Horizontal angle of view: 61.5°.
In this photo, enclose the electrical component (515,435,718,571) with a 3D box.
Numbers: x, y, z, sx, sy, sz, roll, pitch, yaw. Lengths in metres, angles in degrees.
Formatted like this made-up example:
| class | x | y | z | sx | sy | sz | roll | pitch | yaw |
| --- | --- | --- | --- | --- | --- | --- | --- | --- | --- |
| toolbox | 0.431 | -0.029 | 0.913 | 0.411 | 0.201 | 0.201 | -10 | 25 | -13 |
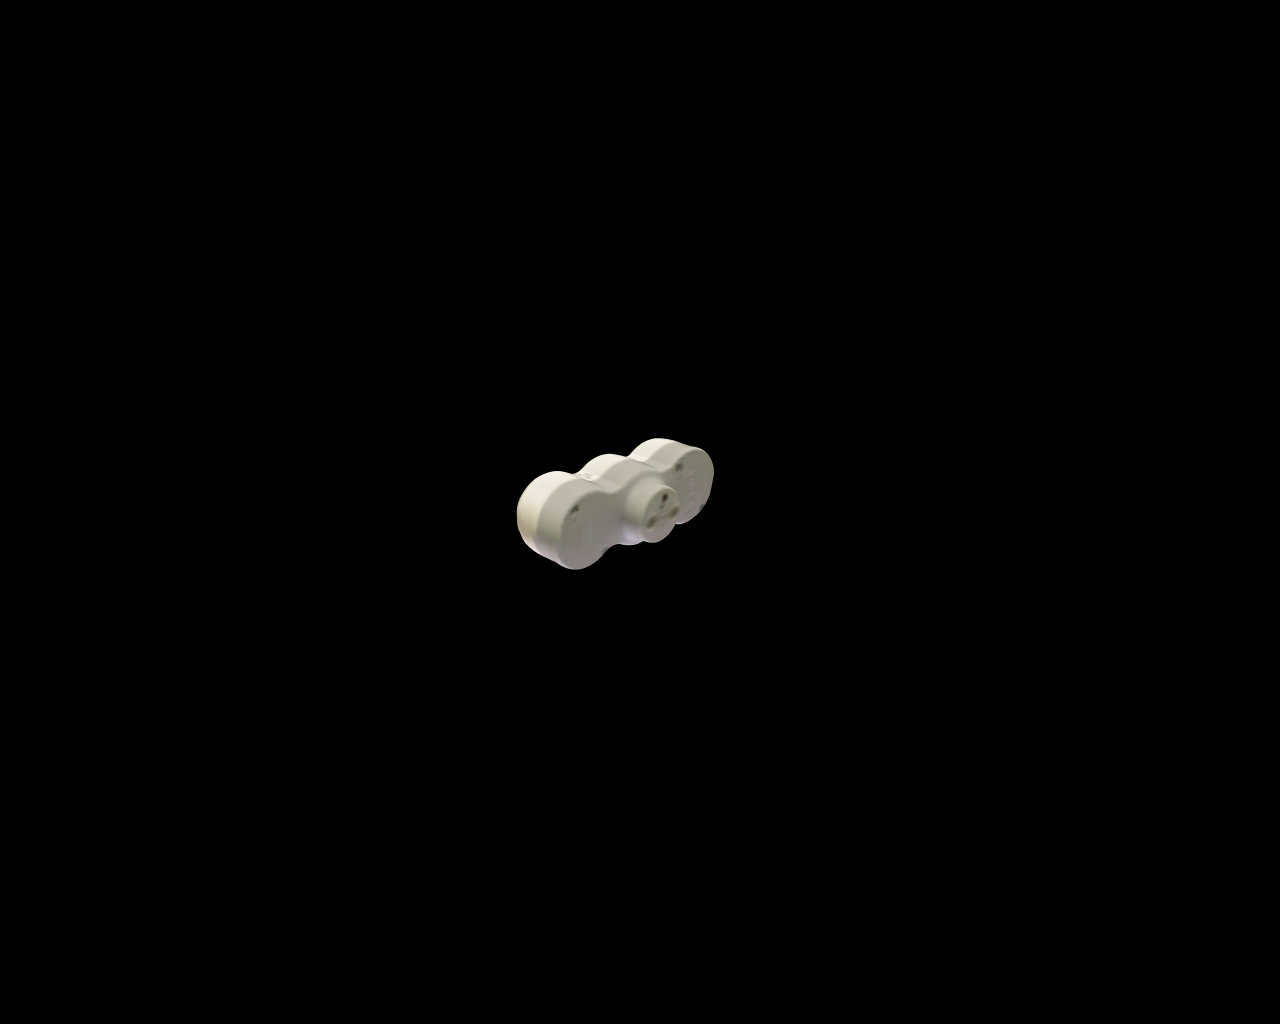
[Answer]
| class | x | y | z | sx | sy | sz | roll | pitch | yaw |
| --- | --- | --- | --- | --- | --- | --- | --- | --- | --- |
| electrical component | 0.001 | -0.003 | 0.650 | 0.074 | 0.052 | 0.138 | 22 | 32 | 40 |
